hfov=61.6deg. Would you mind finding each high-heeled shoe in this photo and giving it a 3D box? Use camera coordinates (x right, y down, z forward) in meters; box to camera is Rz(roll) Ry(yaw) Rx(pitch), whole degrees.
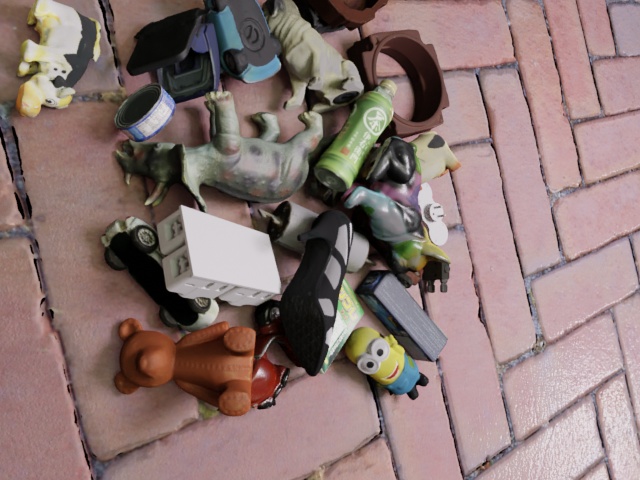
[{"bbox_3d":[0.010,0.078,0.853,0.145,0.086,0.248,-11,102,-56],"label":"high-heeled shoe"}]

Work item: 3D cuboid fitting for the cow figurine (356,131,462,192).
[{"bbox_3d":[0.155,-0.146,1.017,0.195,0.085,0.127,-27,90,-15],"label":"cow figurine"}]

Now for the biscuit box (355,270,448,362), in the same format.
[{"bbox_3d":[0.157,0.144,1.023,0.202,0.059,0.063,49,63,-19],"label":"biscuit box"}]

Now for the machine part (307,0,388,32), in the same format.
[{"bbox_3d":[0.044,-0.465,0.960,0.179,0.056,0.179,3,84,-32],"label":"machine part"}]

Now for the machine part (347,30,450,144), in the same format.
[{"bbox_3d":[0.152,-0.302,1.059,0.201,0.087,0.200,-19,95,-31],"label":"machine part"}]

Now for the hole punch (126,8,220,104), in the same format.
[{"bbox_3d":[-0.210,-0.272,0.804,0.092,0.142,0.116,46,42,-50],"label":"hole punch"}]

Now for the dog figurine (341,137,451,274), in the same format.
[{"bbox_3d":[0.152,-0.048,0.936,0.219,0.108,0.191,38,94,-13],"label":"dog figurine"}]

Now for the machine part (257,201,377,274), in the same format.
[{"bbox_3d":[-0.002,-0.003,0.930,0.243,0.079,0.079,23,73,-28],"label":"machine part"}]

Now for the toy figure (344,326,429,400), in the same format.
[{"bbox_3d":[0.118,0.226,0.978,0.180,0.089,0.082,39,67,-32],"label":"toy figure"}]

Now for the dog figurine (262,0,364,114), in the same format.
[{"bbox_3d":[-0.011,-0.334,0.950,0.172,0.121,0.190,-3,74,-50],"label":"dog figurine"}]

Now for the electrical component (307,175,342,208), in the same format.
[{"bbox_3d":[0.022,-0.107,0.968,0.045,0.078,0.102,30,68,18],"label":"electrical component"}]

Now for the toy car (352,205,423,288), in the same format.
[{"bbox_3d":[0.138,0.008,1.031,0.202,0.053,0.089,46,56,-18],"label":"toy car"}]

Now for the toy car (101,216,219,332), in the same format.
[{"bbox_3d":[-0.230,0.052,0.776,0.201,0.073,0.056,52,27,-16],"label":"toy car"}]

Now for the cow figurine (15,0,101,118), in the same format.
[{"bbox_3d":[-0.360,-0.240,0.739,0.098,0.068,0.167,12,78,-37],"label":"cow figurine"}]

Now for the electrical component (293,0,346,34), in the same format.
[{"bbox_3d":[0.011,-0.449,1.003,0.134,0.058,0.114,-24,99,-33],"label":"electrical component"}]

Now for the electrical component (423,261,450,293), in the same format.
[{"bbox_3d":[0.235,0.059,1.080,0.021,0.063,0.094,6,80,-32],"label":"electrical component"}]

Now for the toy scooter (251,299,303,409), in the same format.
[{"bbox_3d":[-0.075,0.197,0.863,0.135,0.075,0.184,42,60,-23],"label":"toy scooter"}]

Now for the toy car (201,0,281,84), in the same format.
[{"bbox_3d":[-0.141,-0.326,0.861,0.109,0.103,0.161,-42,117,-40],"label":"toy car"}]

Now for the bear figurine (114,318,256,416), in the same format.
[{"bbox_3d":[-0.188,0.166,0.734,0.196,0.132,0.120,8,82,-7],"label":"bear figurine"}]

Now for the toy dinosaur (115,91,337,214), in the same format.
[{"bbox_3d":[-0.102,-0.121,0.863,0.405,0.131,0.192,2,95,-37],"label":"toy dinosaur"}]
